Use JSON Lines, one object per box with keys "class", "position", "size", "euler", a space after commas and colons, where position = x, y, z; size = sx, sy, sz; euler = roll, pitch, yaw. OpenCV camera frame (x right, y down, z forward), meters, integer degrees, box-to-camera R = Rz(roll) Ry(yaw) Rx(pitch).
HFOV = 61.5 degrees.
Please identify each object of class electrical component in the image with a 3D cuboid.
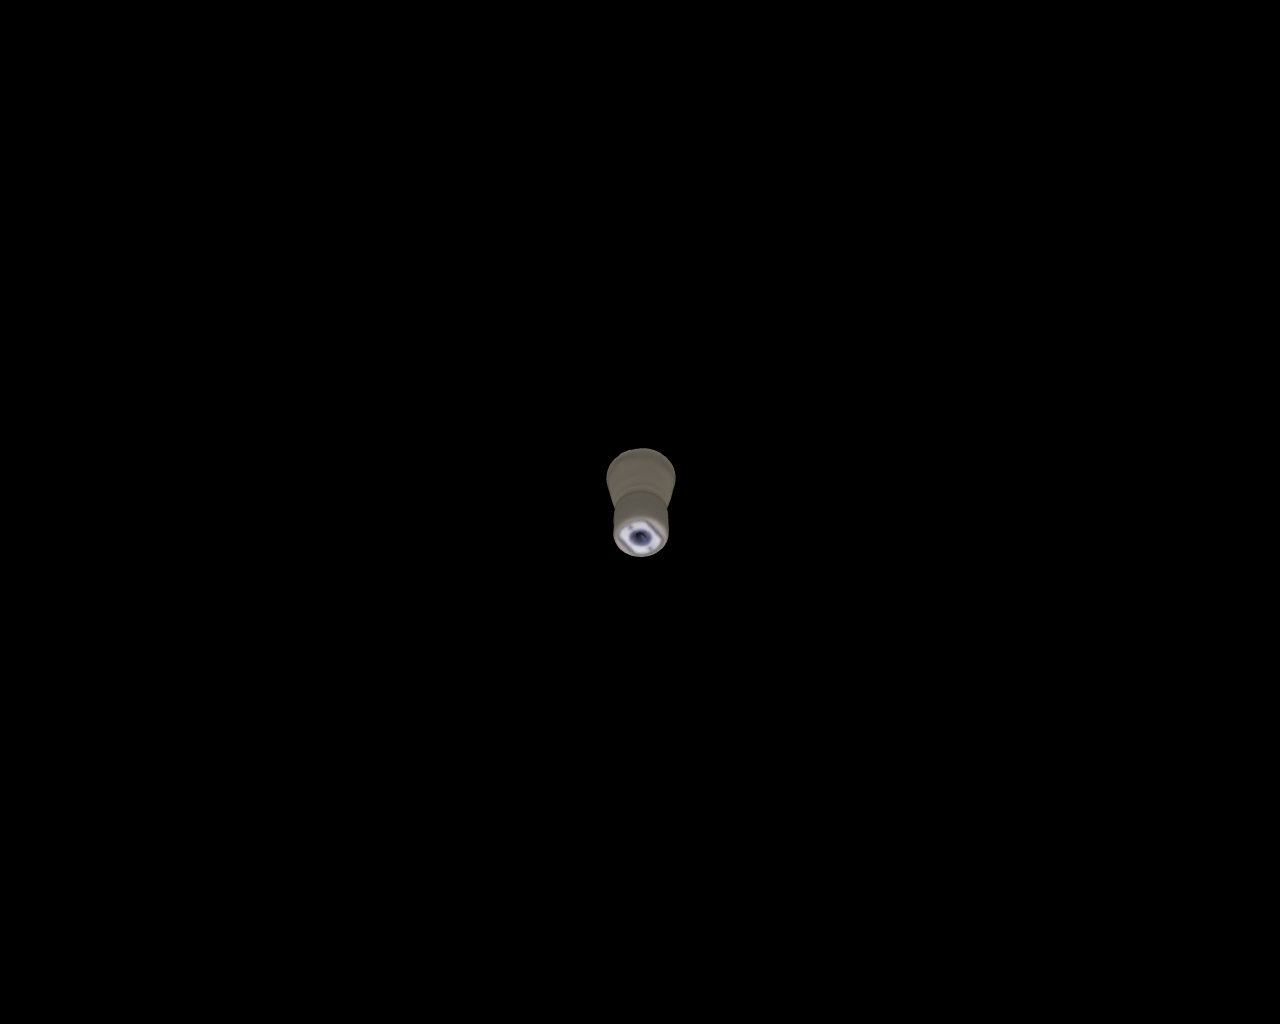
{"class": "electrical component", "position": [0.001, -0.003, 0.650], "size": [0.044, 0.044, 0.065], "euler": [0, 38, 0]}
